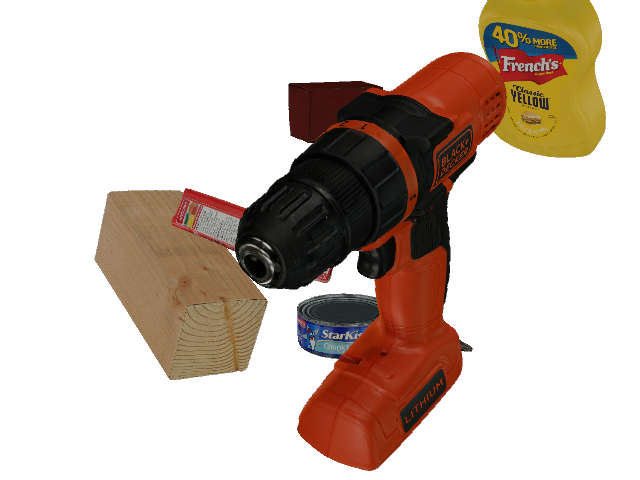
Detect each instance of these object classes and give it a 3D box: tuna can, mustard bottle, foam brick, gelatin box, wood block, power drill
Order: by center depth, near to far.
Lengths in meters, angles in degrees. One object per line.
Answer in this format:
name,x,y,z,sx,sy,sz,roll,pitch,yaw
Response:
power drill,0.026,0.020,0.515,0.057,0.188,0.184,25,43,27
gelatin box,-0.042,-0.002,0.710,0.073,0.030,0.089,21,-1,43
mustard bottle,0.175,-0.153,0.847,0.096,0.058,0.191,20,-33,30
tuna can,0.022,0.076,0.949,0.086,0.034,0.086,0,15,0
foam brick,0.014,-0.123,1.014,0.078,0.051,0.053,-5,16,-22
wood block,-0.148,0.039,1.092,0.090,0.091,0.206,-3,34,-34
